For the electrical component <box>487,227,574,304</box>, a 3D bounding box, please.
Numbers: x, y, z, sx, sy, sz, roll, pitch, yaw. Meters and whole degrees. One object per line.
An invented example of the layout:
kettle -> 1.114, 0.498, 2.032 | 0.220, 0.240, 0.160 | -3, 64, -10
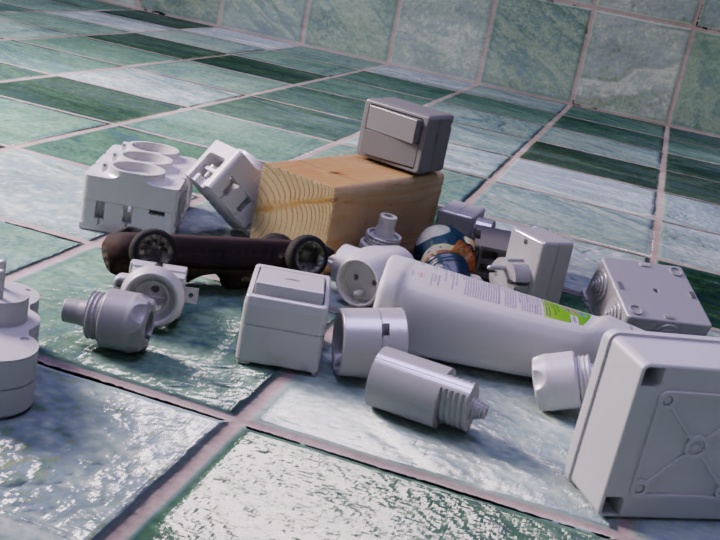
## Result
electrical component -> 0.144, 0.007, 0.984 | 0.076, 0.083, 0.047 | 0, 20, -33

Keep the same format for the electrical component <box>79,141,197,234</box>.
electrical component -> -0.220, -0.084, 1.085 | 0.089, 0.061, 0.150 | 10, 17, -5

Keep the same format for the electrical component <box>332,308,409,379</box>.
electrical component -> 0.006, 0.054, 0.796 | 0.047, 0.055, 0.055 | 4, 18, -12

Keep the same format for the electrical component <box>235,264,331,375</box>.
electrical component -> -0.056, 0.030, 0.819 | 0.062, 0.061, 0.096 | 10, 17, -3

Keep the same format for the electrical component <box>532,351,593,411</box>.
electrical component -> 0.161, 0.081, 0.800 | 0.062, 0.043, 0.043 | -8, 14, 12

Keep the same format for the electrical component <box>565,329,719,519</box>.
electrical component -> 0.198, 0.098, 0.680 | 0.109, 0.108, 0.056 | 5, 20, -18

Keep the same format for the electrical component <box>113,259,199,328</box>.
electrical component -> -0.158, 0.017, 0.827 | 0.066, 0.048, 0.055 | 9, 9, -8

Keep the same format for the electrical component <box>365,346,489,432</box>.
electrical component -> 0.049, 0.085, 0.739 | 0.081, 0.043, 0.043 | 17, 18, 19

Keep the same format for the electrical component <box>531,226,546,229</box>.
electrical component -> 0.194, -0.016, 1.159 | 0.048, 0.048, 0.062 | 6, 25, -15

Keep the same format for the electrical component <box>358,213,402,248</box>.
electrical component -> 0.020, -0.024, 1.038 | 0.043, 0.062, 0.043 | 13, 19, -5

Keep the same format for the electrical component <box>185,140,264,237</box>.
electrical component -> -0.121, -0.082, 1.074 | 0.050, 0.055, 0.089 | 28, -17, 44

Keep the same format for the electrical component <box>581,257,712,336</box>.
electrical component -> 0.259, 0.035, 0.975 | 0.100, 0.048, 0.099 | 7, 39, -14

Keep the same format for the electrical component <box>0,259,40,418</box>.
electrical component -> -0.231, 0.031, 0.685 | 0.052, 0.073, 0.138 | 6, 18, -18

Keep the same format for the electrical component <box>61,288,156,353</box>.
electrical component -> -0.179, 0.034, 0.762 | 0.062, 0.043, 0.043 | 11, 17, 3

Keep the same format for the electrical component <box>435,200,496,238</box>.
electrical component -> 0.127, -0.041, 1.190 | 0.077, 0.047, 0.066 | 16, 18, 16

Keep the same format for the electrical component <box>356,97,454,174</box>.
electrical component -> 0.039, -0.143, 1.129 | 0.096, 0.061, 0.061 | 22, 20, 29

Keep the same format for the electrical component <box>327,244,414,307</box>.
electrical component -> 0.000, 0.000, 0.981 | 0.079, 0.044, 0.077 | 19, 19, 25
